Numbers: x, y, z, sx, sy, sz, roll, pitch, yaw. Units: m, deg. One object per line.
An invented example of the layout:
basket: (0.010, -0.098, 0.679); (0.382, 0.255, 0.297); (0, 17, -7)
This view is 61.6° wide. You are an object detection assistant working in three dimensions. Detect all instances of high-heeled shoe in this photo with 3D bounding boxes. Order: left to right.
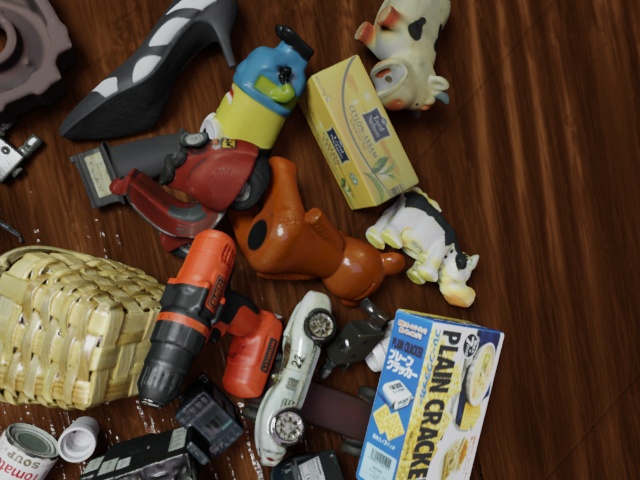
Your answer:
high-heeled shoe: (-0.206, -0.220, 0.630); (0.249, 0.086, 0.145); (-23, 72, -1)

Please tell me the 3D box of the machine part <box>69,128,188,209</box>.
machine part: (-0.217, -0.091, 0.640); (0.139, 0.039, 0.084); (-24, 88, -9)

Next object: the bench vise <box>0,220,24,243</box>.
bench vise: (-0.399, -0.017, 0.493); (0.129, 0.240, 0.224); (37, 41, -4)

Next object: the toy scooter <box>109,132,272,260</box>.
toy scooter: (-0.150, -0.057, 0.596); (0.135, 0.075, 0.184); (31, 123, -25)

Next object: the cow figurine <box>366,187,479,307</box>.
cow figurine: (0.152, 0.011, 0.713); (0.167, 0.068, 0.098); (41, 74, -12)

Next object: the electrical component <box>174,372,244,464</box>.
electrical component: (-0.129, 0.208, 0.623); (0.048, 0.119, 0.075); (-43, 97, -9)

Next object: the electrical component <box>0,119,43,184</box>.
electrical component: (-0.369, -0.096, 0.612); (0.063, 0.021, 0.094); (42, 82, -11)

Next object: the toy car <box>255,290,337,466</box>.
toy car: (-0.031, 0.156, 0.620); (0.056, 0.073, 0.202); (22, 66, -5)

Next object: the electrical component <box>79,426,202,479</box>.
electrical component: (-0.203, 0.265, 0.609); (0.134, 0.115, 0.058); (-15, 90, -9)

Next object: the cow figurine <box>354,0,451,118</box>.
cow figurine: (0.113, -0.242, 0.675); (0.127, 0.085, 0.195); (32, 65, -24)

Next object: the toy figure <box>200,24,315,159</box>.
toy figure: (-0.071, -0.156, 0.626); (0.089, 0.082, 0.180); (39, 105, -3)

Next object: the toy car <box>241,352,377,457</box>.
toy car: (-0.004, 0.210, 0.686); (0.202, 0.053, 0.089); (22, 70, -12)

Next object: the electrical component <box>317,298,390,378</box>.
electrical component: (0.041, 0.122, 0.671); (0.078, 0.045, 0.102); (2, 128, -48)

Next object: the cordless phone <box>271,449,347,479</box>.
cordless phone: (0.014, 0.360, 0.677); (0.089, 0.147, 0.184); (-23, 134, -1)

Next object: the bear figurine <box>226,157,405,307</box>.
bear figurine: (-0.001, 0.002, 0.663); (0.195, 0.120, 0.132); (16, 43, -37)

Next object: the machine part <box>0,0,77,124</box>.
machine part: (-0.362, -0.213, 0.584); (0.179, 0.056, 0.179); (1, 84, -14)

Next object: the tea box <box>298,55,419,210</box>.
tea box: (0.043, -0.127, 0.668); (0.068, 0.098, 0.169); (-28, 95, -12)
